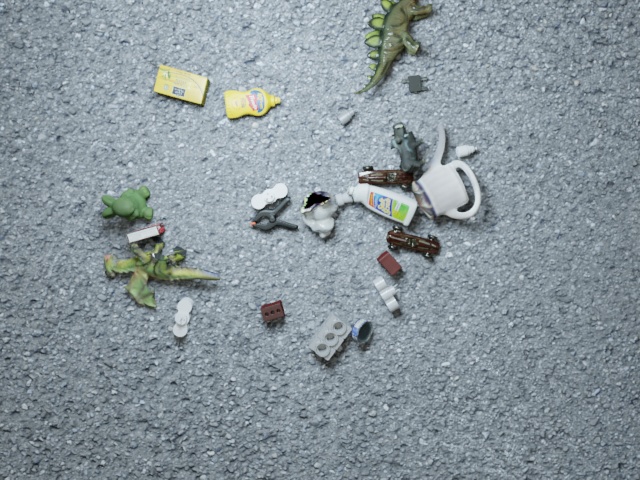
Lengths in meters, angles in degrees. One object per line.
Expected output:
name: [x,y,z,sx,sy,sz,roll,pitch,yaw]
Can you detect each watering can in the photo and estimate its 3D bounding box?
watering can: [0.433,-0.221,1.853,0.224,0.104,0.349,-27,86,3]

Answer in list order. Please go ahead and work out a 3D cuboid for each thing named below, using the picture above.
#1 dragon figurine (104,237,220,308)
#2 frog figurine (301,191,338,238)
dragon figurine: [-0.585,0.135,1.850,0.410,0.124,0.239,27,111,-3]
frog figurine: [0.006,-0.093,1.856,0.138,0.125,0.156,-36,133,-6]
